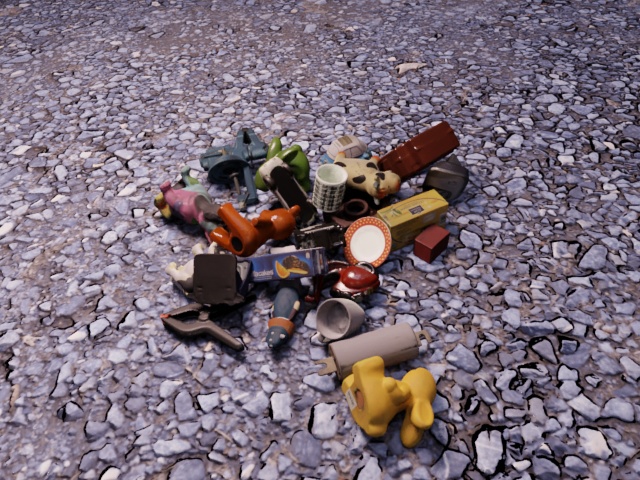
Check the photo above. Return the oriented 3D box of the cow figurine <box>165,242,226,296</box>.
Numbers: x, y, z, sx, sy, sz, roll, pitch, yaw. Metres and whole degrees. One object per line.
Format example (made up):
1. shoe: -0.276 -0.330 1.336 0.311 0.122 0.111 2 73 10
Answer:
1. cow figurine: -0.273 0.062 1.282 0.167 0.068 0.098 -38 59 -26

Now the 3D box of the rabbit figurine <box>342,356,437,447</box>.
1. rabbit figurine: 0.149 0.288 0.993 0.173 0.121 0.162 -5 44 -28

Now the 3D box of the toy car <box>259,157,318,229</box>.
1. toy car: -0.077 -0.119 1.376 0.073 0.201 0.056 -41 23 -13

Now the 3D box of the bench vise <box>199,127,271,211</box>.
1. bench vise: -0.217 -0.192 1.510 0.224 0.128 0.241 -9 64 -18

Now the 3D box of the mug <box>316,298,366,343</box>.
1. mug: 0.046 0.173 1.130 0.081 0.109 0.107 38 17 28

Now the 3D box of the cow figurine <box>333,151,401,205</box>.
1. cow figurine: 0.115 -0.159 1.387 0.195 0.085 0.127 13 46 21

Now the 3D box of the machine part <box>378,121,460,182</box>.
1. machine part: 0.259 -0.225 1.445 0.201 0.201 0.087 -32 91 -25

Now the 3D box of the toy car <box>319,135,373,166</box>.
1. toy car: 0.076 -0.250 1.550 0.162 0.102 0.109 -17 45 -15

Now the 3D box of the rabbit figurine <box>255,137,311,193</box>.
1. rabbit figurine: -0.101 -0.185 1.440 0.121 0.159 0.170 30 34 21

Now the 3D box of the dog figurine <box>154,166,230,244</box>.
1. dog figurine: -0.321 -0.069 1.404 0.219 0.191 0.108 48 55 0

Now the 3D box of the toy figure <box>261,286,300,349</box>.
1. toy figure: -0.079 0.171 1.163 0.058 0.064 0.154 30 48 -19

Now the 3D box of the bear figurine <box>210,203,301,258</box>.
1. bear figurine: -0.148 -0.039 1.303 0.132 0.120 0.196 38 42 15

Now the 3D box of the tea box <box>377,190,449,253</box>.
1. tea box: 0.227 -0.047 1.334 0.170 0.098 0.068 -20 47 -17

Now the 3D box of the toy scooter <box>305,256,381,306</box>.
1. toy scooter: 0.038 0.101 1.215 0.184 0.075 0.135 13 47 22

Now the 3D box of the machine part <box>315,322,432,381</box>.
1. machine part: 0.108 0.222 1.083 0.243 0.079 0.079 -15 45 -10

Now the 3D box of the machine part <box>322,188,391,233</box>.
1. machine part: 0.094 -0.075 1.403 0.179 0.056 0.179 -3 44 3

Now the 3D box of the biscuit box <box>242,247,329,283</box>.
1. biscuit box: -0.082 0.058 1.212 0.203 0.062 0.059 -9 -1 34

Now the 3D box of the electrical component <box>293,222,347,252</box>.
1. electrical component: -0.003 -0.004 1.299 0.115 0.058 0.134 -10 7 -4

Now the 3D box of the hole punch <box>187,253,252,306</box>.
1. hole punch: -0.216 0.088 1.197 0.142 0.092 0.115 1 86 17

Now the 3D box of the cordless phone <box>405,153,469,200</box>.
1. cordless phone: 0.280 -0.134 1.387 0.184 0.146 0.089 -24 72 -10
